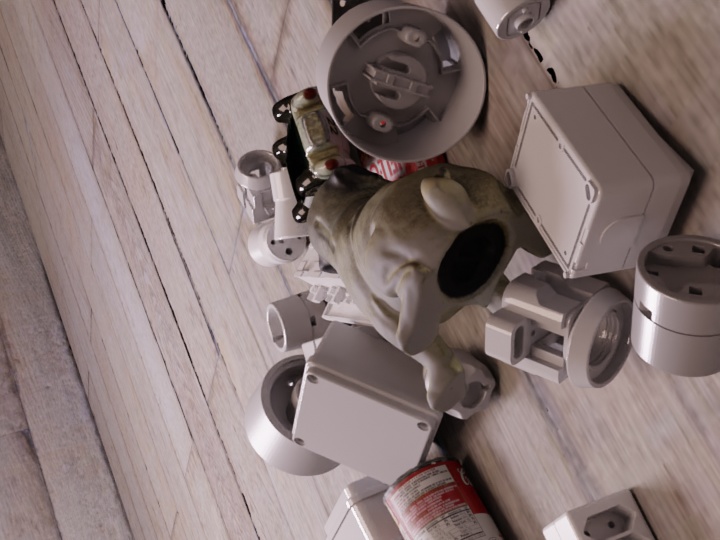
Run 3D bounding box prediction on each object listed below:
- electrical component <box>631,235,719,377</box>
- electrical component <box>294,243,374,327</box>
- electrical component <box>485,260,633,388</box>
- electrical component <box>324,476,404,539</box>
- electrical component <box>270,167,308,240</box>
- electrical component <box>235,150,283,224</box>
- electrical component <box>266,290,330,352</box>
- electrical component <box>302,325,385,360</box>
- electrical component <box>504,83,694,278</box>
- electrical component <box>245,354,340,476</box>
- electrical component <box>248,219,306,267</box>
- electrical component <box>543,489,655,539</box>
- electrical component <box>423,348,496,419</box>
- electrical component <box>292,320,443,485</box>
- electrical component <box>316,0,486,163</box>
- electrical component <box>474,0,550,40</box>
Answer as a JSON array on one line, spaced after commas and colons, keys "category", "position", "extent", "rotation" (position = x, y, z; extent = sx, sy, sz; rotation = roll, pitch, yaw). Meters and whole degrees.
[{"category": "electrical component", "position": [0.158, 0.018, 0.514], "extent": [0.055, 0.055, 0.047], "rotation": [49, 150, 47]}, {"category": "electrical component", "position": [0.000, 0.000, 0.841], "extent": [0.078, 0.063, 0.121], "rotation": [-65, 21, -10]}, {"category": "electrical component", "position": [0.116, 0.032, 0.599], "extent": [0.057, 0.078, 0.058], "rotation": [21, 125, 38]}, {"category": "electrical component", "position": [0.020, 0.217, 0.925], "extent": [0.057, 0.078, 0.113], "rotation": [61, 154, 25]}, {"category": "electrical component", "position": [-0.062, -0.063, 0.996], "extent": [0.044, 0.044, 0.065], "rotation": [175, 86, -67]}, {"category": "electrical component", "position": [-0.098, -0.084, 1.060], "extent": [0.055, 0.048, 0.066], "rotation": [90, 155, -48]}, {"category": "electrical component", "position": [-0.061, 0.051, 1.051], "extent": [0.055, 0.047, 0.055], "rotation": [46, 144, 50]}, {"category": "electrical component", "position": [-0.008, 0.083, 0.939], "extent": [0.095, 0.054, 0.059], "rotation": [-25, 80, 67]}, {"category": "electrical component", "position": [0.120, -0.052, 0.556], "extent": [0.061, 0.061, 0.096], "rotation": [98, 156, -45]}, {"category": "electrical component", "position": [-0.048, 0.129, 0.998], "extent": [0.108, 0.108, 0.060], "rotation": [63, 148, 27]}, {"category": "electrical component", "position": [-0.081, -0.027, 1.054], "extent": [0.055, 0.045, 0.045], "rotation": [-10, 94, 67]}, {"category": "electrical component", "position": [0.143, 0.180, 0.653], "extent": [0.065, 0.047, 0.076], "rotation": [66, 156, 22]}, {"category": "electrical component", "position": [0.066, 0.077, 0.776], "extent": [0.062, 0.043, 0.043], "rotation": [-141, 42, -57]}, {"category": "electrical component", "position": [0.009, 0.107, 0.842], "extent": [0.109, 0.056, 0.108], "rotation": [22, 139, 8]}, {"category": "electrical component", "position": [0.023, -0.123, 0.690], "extent": [0.064, 0.099, 0.099], "rotation": [-129, 32, -57]}, {"category": "electrical component", "position": [0.078, -0.163, 0.607], "extent": [0.065, 0.044, 0.044], "rotation": [61, 154, 19]}]
